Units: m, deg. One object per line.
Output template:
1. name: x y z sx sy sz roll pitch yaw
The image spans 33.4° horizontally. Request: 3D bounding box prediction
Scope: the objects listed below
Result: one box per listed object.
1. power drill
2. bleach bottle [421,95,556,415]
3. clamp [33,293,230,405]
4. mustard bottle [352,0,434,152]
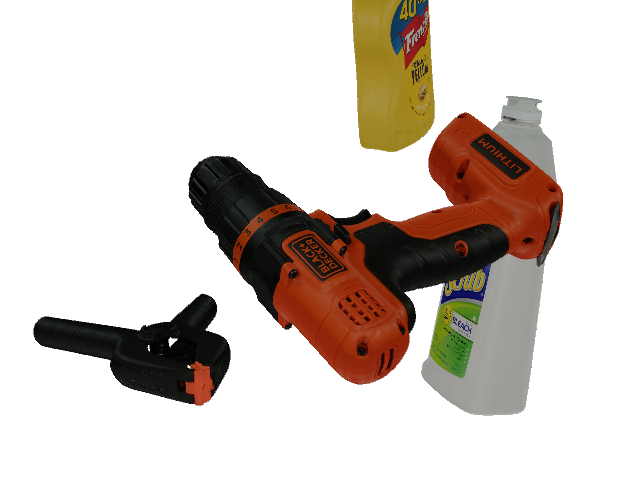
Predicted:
1. power drill: 0.035 -0.013 0.641 0.187 0.057 0.185 -25 53 -26
2. bleach bottle: 0.142 0.008 0.866 0.068 0.251 0.103 2 14 -20
3. clamp: -0.124 0.085 0.875 0.164 0.036 0.210 -11 16 -32
4. mustard bottle: 0.062 -0.180 0.913 0.058 0.192 0.096 12 34 28
